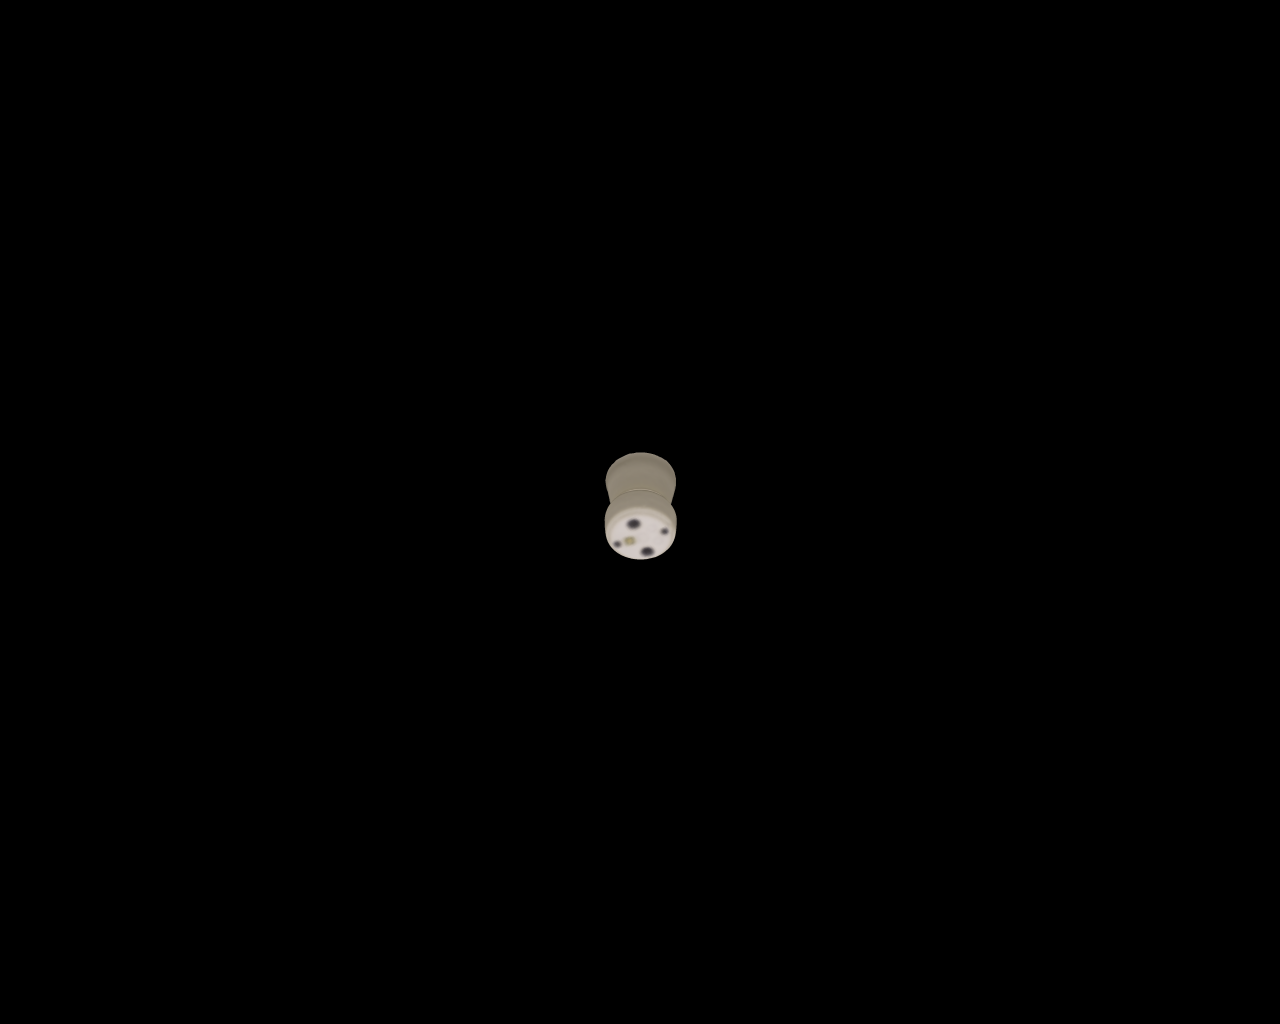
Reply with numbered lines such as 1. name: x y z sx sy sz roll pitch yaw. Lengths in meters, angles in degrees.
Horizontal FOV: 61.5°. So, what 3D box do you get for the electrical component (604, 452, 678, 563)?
1. electrical component: 0.001 -0.003 0.650 0.045 0.044 0.055 0 41 0
